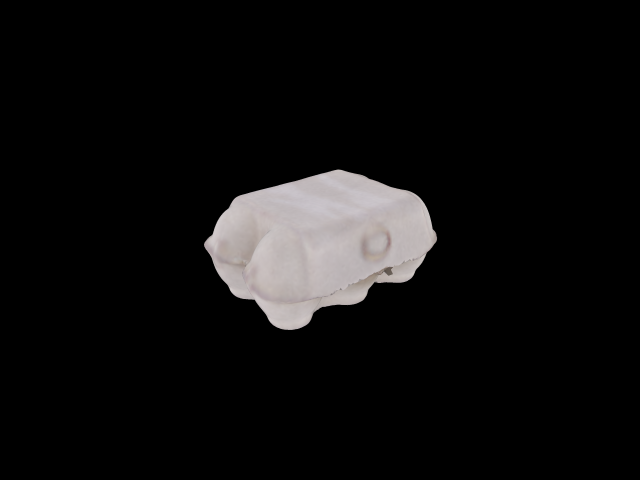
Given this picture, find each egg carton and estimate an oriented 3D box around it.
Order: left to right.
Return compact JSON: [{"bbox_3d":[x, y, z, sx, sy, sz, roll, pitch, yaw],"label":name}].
[{"bbox_3d":[0.004,0.001,0.400,0.151,0.069,0.107,-20,31,-36],"label":"egg carton"}]
